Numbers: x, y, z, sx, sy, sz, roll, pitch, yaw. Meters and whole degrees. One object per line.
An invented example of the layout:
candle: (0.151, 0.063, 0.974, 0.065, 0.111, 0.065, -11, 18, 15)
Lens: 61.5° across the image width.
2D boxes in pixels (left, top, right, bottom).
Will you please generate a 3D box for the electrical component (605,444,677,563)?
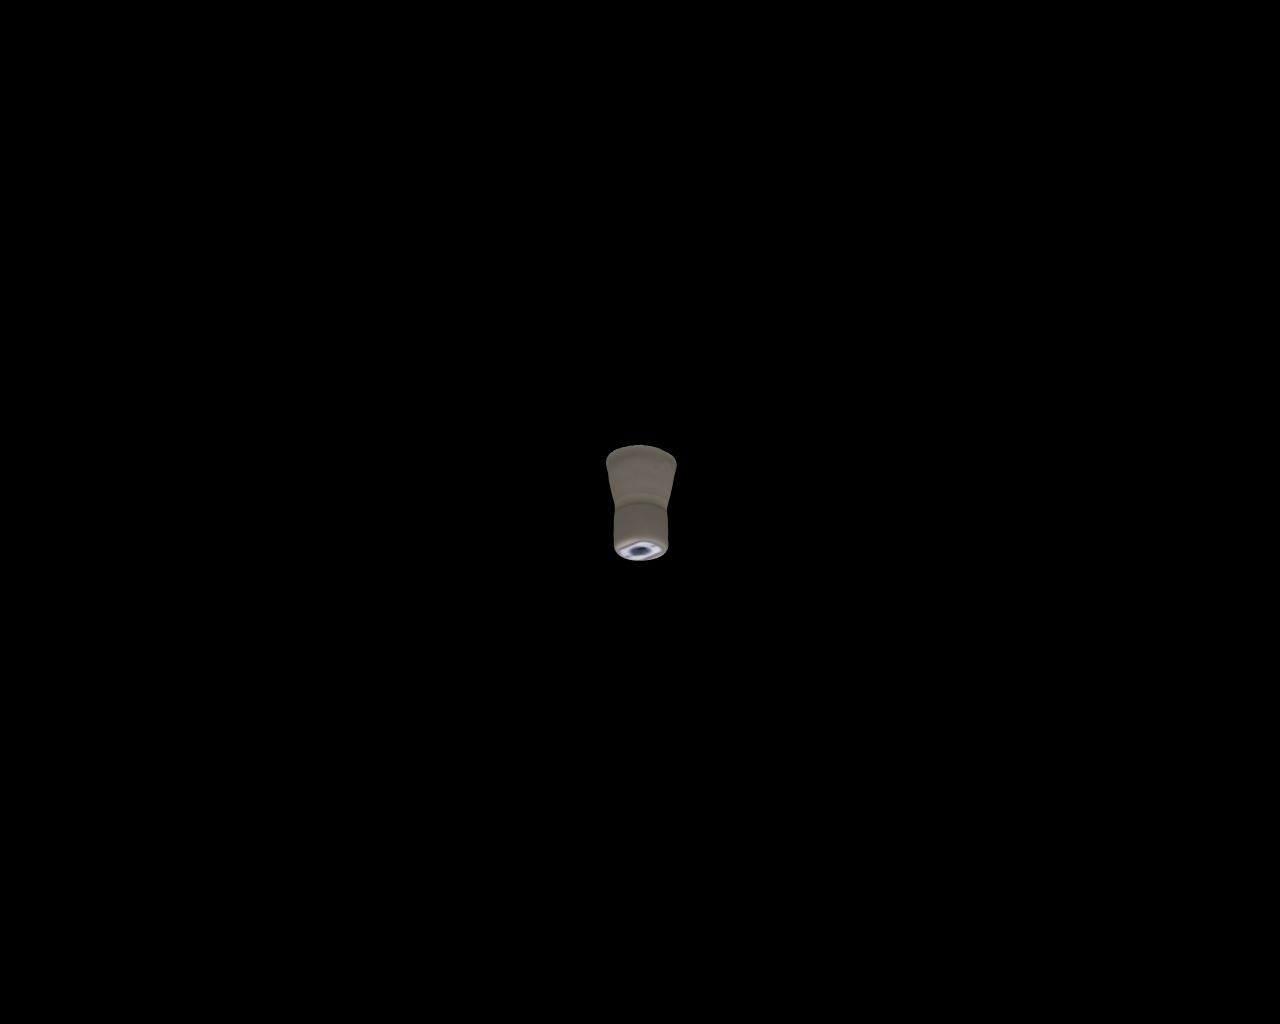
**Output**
electrical component: (0.001, -0.003, 0.650, 0.044, 0.065, 0.044, 0, -28, 0)
